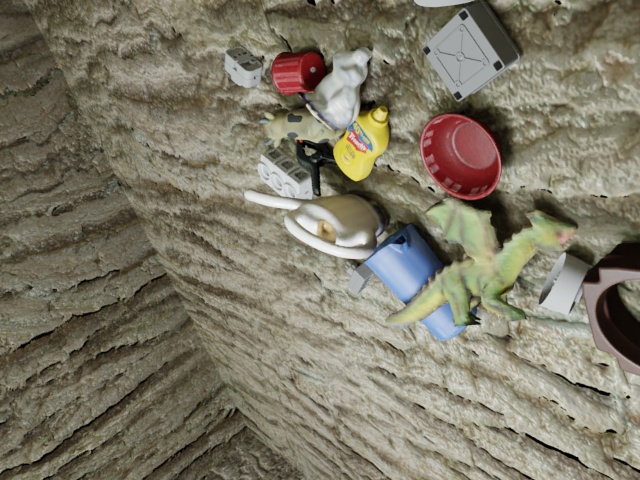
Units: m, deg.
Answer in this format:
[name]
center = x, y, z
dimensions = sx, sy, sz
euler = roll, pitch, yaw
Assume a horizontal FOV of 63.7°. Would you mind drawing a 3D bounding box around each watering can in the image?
[watering can]
center = 0.004, -0.059, 1.177
dimensions = 0.226, 0.102, 0.352
euler = -17, 39, -43

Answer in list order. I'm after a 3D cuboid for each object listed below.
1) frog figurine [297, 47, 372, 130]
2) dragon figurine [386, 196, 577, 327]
[frog figurine]
center = 0.049, -0.299, 1.004
dimensions = 0.158, 0.121, 0.140
euler = -42, 19, 13
[dragon figurine]
center = 0.262, 0.040, 0.957
dimensions = 0.407, 0.244, 0.122
euler = -13, -5, 41
